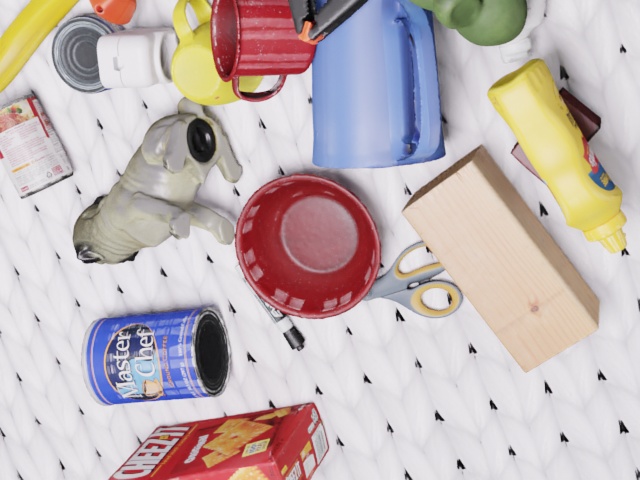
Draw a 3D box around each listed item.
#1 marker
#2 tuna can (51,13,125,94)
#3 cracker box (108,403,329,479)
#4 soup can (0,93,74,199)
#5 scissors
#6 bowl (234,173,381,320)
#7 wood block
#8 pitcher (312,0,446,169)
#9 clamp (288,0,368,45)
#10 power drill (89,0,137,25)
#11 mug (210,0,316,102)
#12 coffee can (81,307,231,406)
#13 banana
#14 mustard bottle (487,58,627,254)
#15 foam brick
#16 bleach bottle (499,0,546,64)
[{"bbox_3d":[-0.055,0.075,1.206,0.020,0.020,0.121,-33,95,22],"label":"marker"},{"bbox_3d":[-0.249,-0.204,1.167,0.086,0.033,0.086,5,108,15],"label":"tuna can"},{"bbox_3d":[-0.115,0.255,1.202,0.214,0.164,0.072,-12,101,19],"label":"cracker box"},{"bbox_3d":[-0.330,-0.105,1.203,0.069,0.068,0.102,-21,101,21],"label":"soup can"},{"bbox_3d":[0.069,0.069,1.170,0.202,0.016,0.096,-32,96,23],"label":"scissors"},{"bbox_3d":[-0.008,0.001,1.150,0.162,0.055,0.162,5,108,15],"label":"bowl"},{"bbox_3d":[0.185,0.018,1.081,0.091,0.090,0.206,-36,94,22],"label":"wood block"},{"bbox_3d":[0.056,-0.190,1.026,0.149,0.144,0.243,1,104,22],"label":"pitcher"},{"bbox_3d":[0.030,-0.274,0.941,0.165,0.036,0.210,14,98,19],"label":"clamp"},{"bbox_3d":[-0.159,-0.302,1.072,0.188,0.057,0.184,-35,70,22],"label":"power drill"},{"bbox_3d":[-0.055,-0.188,1.026,0.081,0.093,0.117,-5,119,-21],"label":"mug"},{"bbox_3d":[-0.185,0.133,1.217,0.140,0.102,0.103,-7,105,18],"label":"coffee can"},{"bbox_3d":[-0.316,-0.222,1.166,0.037,0.070,0.198,27,113,-41],"label":"banana"},{"bbox_3d":[0.226,-0.071,0.979,0.058,0.096,0.191,-30,97,20],"label":"mustard bottle"},{"bbox_3d":[0.232,-0.102,1.050,0.051,0.053,0.078,39,112,2],"label":"foam brick"},{"bbox_3d":[0.150,-0.290,1.010,0.103,0.068,0.251,-12,105,17],"label":"bleach bottle"}]
